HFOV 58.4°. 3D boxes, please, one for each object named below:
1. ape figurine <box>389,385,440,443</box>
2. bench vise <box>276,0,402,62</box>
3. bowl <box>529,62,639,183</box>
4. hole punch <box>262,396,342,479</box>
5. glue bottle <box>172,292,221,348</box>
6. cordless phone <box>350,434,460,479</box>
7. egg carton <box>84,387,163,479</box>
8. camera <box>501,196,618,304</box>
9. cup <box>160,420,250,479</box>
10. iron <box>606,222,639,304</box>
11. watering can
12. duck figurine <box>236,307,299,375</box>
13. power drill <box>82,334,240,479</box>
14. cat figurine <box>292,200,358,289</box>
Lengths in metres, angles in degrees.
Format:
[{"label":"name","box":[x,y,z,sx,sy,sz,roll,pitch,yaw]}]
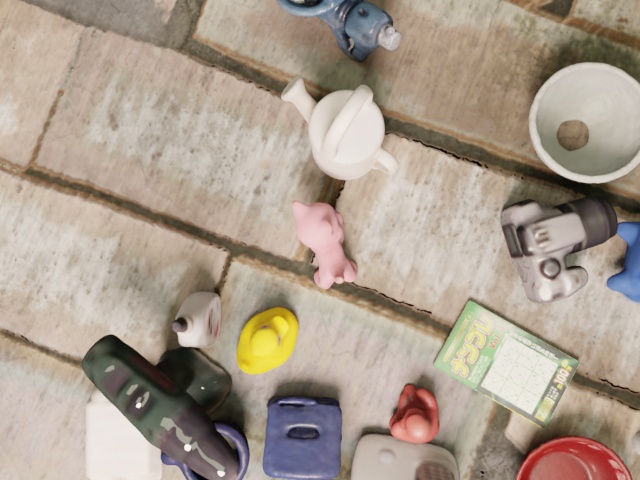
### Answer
[{"label":"ape figurine","box":[0.130,0.244,0.775,0.078,0.092,0.076,-30,86,0]},{"label":"bench vise","box":[0.026,-0.342,0.750,0.207,0.220,0.121,21,87,3]},{"label":"bowl","box":[0.366,-0.156,0.801,0.167,0.075,0.167,0,86,2]},{"label":"hole punch","box":[-0.024,0.266,0.778,0.108,0.091,0.101,1,86,2]},{"label":"glue bottle","box":[-0.165,0.108,0.751,0.037,0.173,0.078,-1,86,2]},{"label":"cordless phone","box":[0.112,0.320,0.724,0.147,0.185,0.094,8,87,2]},{"label":"egg carton","box":[-0.269,0.268,0.796,0.107,0.069,0.150,-2,86,2]},{"label":"camera","box":[0.336,0.003,0.779,0.137,0.101,0.143,-18,86,1]},{"label":"cup","box":[-0.148,0.285,0.779,0.117,0.095,0.092,-2,86,2]},{"label":"iron","box":[0.528,0.042,0.751,0.258,0.141,0.119,10,87,2]},{"label":"watering can","box":[0.027,-0.146,0.750,0.173,0.194,0.101,15,87,3]},{"label":"duck figurine","box":[-0.076,0.142,0.790,0.077,0.086,0.104,41,89,4]},{"label":"power drill","box":[-0.180,0.201,0.728,0.229,0.208,0.076,35,88,4]},{"label":"cat figurine","box":[0.007,0.003,0.780,0.067,0.118,0.128,-20,86,1]}]
